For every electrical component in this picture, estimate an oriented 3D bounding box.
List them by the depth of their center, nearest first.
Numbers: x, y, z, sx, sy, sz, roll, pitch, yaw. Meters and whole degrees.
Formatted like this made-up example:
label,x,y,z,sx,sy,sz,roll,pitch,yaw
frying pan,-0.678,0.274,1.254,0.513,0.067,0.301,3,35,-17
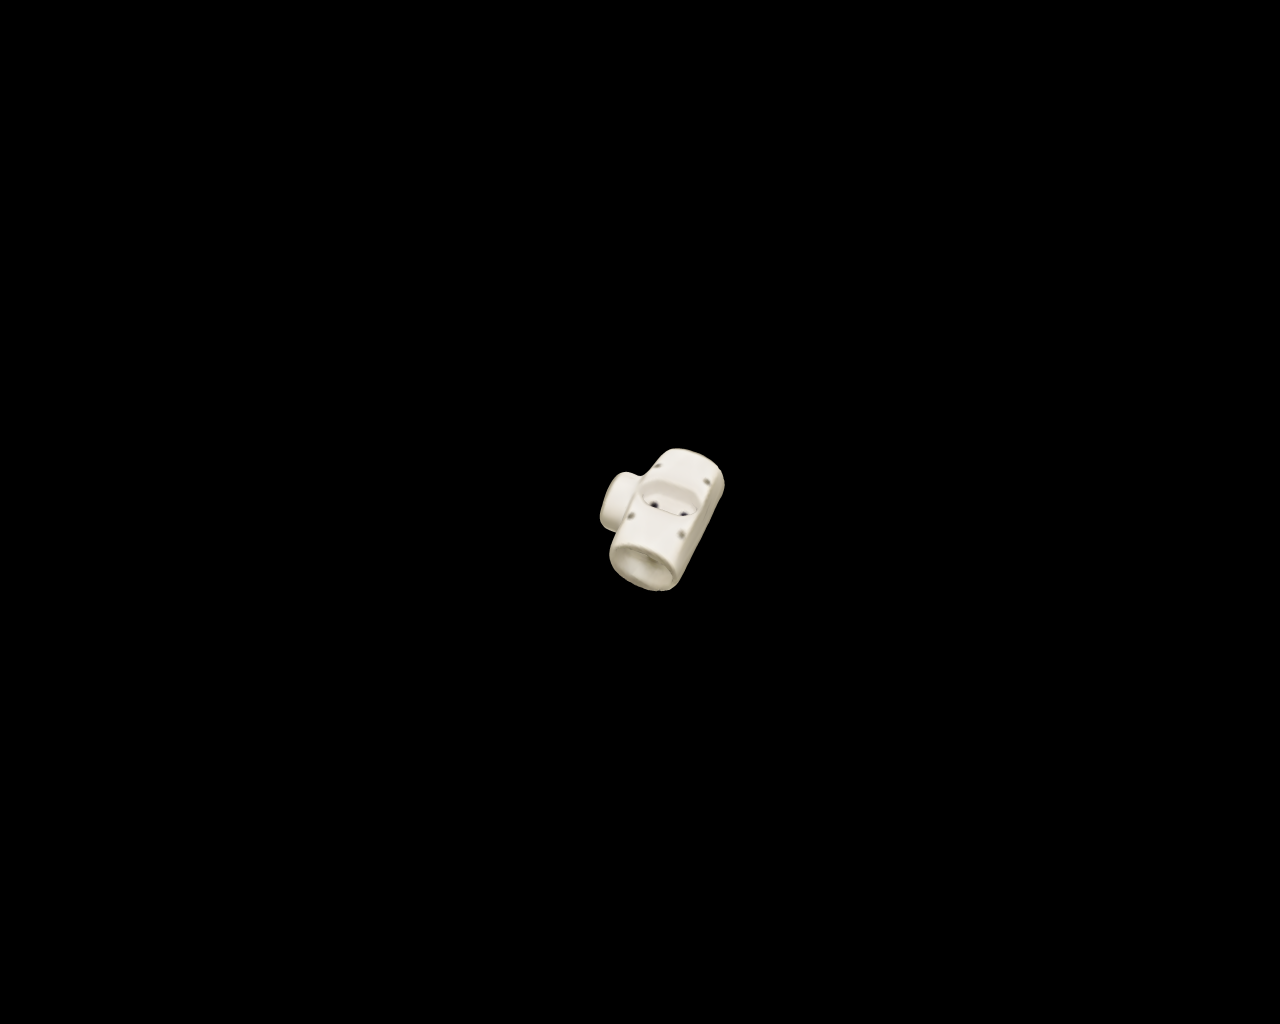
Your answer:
label,x,y,z,sx,sy,sz,roll,pitch,yaw
electrical component,0.001,-0.003,0.650,0.079,0.077,0.043,21,-32,14
